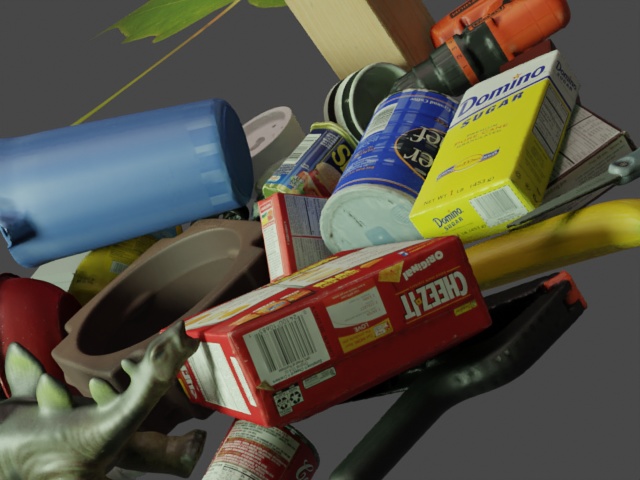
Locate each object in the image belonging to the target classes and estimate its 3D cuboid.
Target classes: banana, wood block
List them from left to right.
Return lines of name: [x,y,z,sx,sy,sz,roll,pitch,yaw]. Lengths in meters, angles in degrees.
wood block: [0.045,-0.243,1.139,0.091,0.206,0.090,-15,33,41]
banana: [0.157,0.005,0.749,0.198,0.037,0.069,-20,-6,37]

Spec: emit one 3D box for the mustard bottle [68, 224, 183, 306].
mustard bottle: [-0.197,0.005,1.141,0.191,0.096,0.058,-79,13,-44]

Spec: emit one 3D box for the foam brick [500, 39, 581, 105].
foam brick: [0.193,-0.129,0.934,0.053,0.051,0.078,-27,27,23]

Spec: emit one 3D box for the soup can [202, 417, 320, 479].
soup can: [-0.052,0.176,0.718,0.069,0.068,0.102,-11,36,44]

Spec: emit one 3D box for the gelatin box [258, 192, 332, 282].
gelatin box: [-0.006,0.001,0.898,0.030,0.089,0.073,-26,68,45]

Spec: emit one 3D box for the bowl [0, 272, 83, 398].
bowl: [-0.257,0.101,1.025,0.055,0.162,0.162,-17,28,6]

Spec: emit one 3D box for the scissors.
scissors: [0.230,-0.048,0.733,0.201,0.016,0.096,-33,29,-27]

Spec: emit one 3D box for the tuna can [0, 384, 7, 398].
tuna can: [-0.295,0.172,1.021,0.034,0.086,0.086,-30,26,18]

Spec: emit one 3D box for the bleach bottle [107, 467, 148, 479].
bleach bottle: [-0.246,0.215,0.914,0.251,0.068,0.102,-19,31,30]

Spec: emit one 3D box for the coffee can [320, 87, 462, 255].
coffee can: [0.071,-0.046,0.893,0.103,0.102,0.140,-17,32,37]

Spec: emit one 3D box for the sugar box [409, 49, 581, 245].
sugar box: [0.138,-0.072,0.823,0.094,0.048,0.176,-21,31,38]

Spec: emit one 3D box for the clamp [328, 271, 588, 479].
clamp: [0.083,0.091,0.713,0.210,0.036,0.164,-30,17,12]

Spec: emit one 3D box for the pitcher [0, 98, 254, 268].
pitcher: [-0.193,-0.066,1.058,0.243,0.145,0.149,-12,69,10]

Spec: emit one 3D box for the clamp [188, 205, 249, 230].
clamp: [-0.121,-0.005,1.141,0.120,0.039,0.171,-51,15,6]

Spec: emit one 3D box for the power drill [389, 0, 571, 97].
power drill: [0.150,-0.192,1.050,0.184,0.057,0.187,-30,15,13]

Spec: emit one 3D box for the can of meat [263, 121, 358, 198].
can of meat: [0.007,-0.043,0.974,0.084,0.102,0.058,-50,28,-20]

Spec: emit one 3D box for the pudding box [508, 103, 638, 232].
pudding box: [0.182,-0.052,0.835,0.113,0.039,0.090,-37,25,5]

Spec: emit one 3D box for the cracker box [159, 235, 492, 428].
cracker box: [-0.006,0.062,0.740,0.164,0.072,0.214,-23,3,-19]
